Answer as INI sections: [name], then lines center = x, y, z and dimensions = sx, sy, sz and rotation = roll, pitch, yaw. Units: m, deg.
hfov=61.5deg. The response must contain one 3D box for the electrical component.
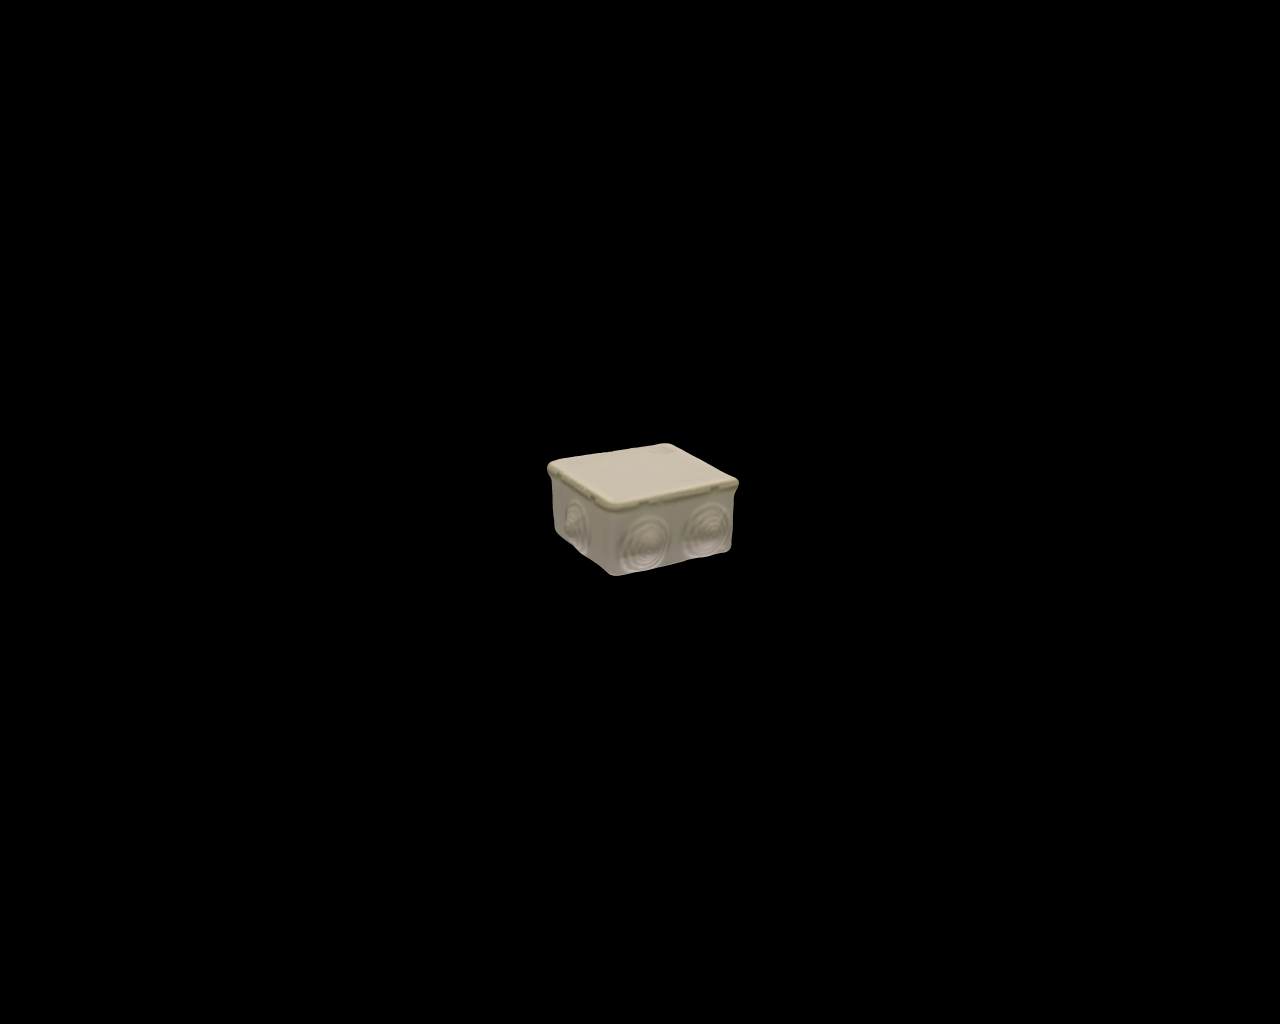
[electrical component]
center = 0.001, -0.003, 0.650
dimensions = 0.100, 0.048, 0.100
rotation = -11, 23, -27
